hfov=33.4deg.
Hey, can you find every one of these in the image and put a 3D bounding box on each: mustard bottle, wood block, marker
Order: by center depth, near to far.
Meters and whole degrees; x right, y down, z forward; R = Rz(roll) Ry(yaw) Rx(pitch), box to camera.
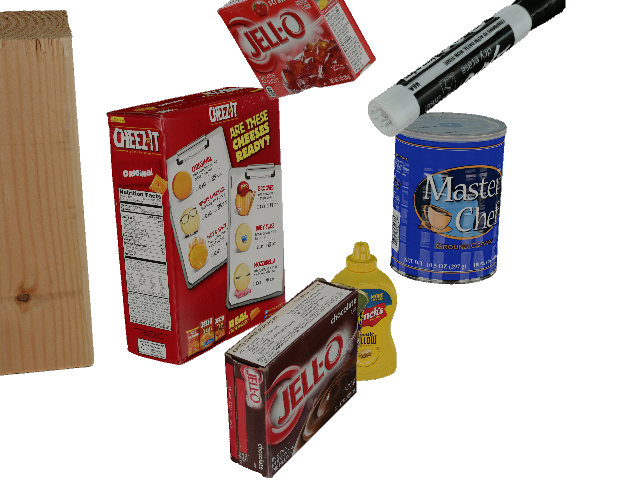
[{"bbox_3d":[0.071,-0.087,0.494,0.121,0.020,0.020,-38,16,-22],"label":"marker"},{"bbox_3d":[-0.192,-0.029,0.653,0.090,0.206,0.090,-4,23,-14],"label":"wood block"},{"bbox_3d":[0.055,0.094,1.443,0.096,0.192,0.058,-3,20,-7],"label":"mustard bottle"}]

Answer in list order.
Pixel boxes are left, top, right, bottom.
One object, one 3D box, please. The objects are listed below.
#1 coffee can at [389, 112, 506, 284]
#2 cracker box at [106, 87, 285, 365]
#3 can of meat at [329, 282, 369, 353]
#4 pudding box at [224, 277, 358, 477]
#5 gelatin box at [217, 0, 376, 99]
[{"bbox_3d":[0.118,-0.042,1.001,0.103,0.140,0.103,1,18,0],"label":"coffee can"},{"bbox_3d":[-0.105,-0.019,0.942,0.072,0.214,0.163,7,18,32],"label":"cracker box"},{"bbox_3d":[0.009,0.106,1.136,0.057,0.084,0.102,16,29,16],"label":"can of meat"},{"bbox_3d":[-0.017,0.090,0.719,0.039,0.090,0.113,17,35,26],"label":"pudding box"},{"bbox_3d":[-0.017,-0.136,0.706,0.089,0.073,0.030,-4,36,47],"label":"gelatin box"}]
